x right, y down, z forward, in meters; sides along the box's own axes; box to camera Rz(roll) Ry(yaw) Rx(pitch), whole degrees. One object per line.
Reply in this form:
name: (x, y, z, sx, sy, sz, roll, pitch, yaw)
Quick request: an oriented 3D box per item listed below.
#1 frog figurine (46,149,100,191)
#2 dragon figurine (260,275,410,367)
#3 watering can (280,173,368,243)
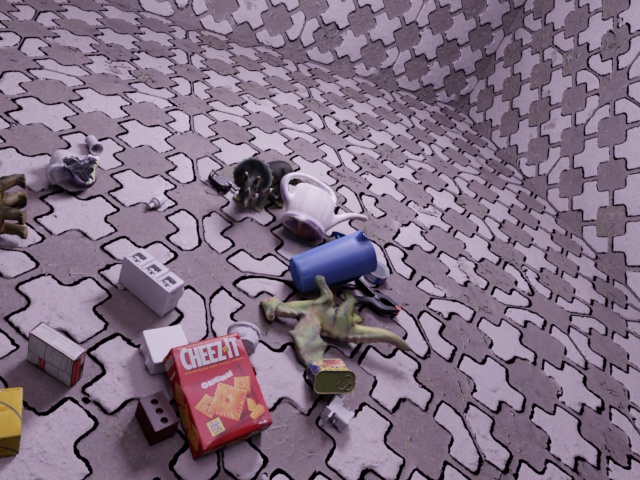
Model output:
frog figurine: (-0.724, -0.199, 1.481, 0.159, 0.120, 0.140, 2, 29, 33)
dragon figurine: (0.025, 0.249, 1.371, 0.412, 0.119, 0.247, 31, 50, 11)
watering can: (0.005, -0.087, 1.731, 0.345, 0.102, 0.229, 31, 57, -18)
